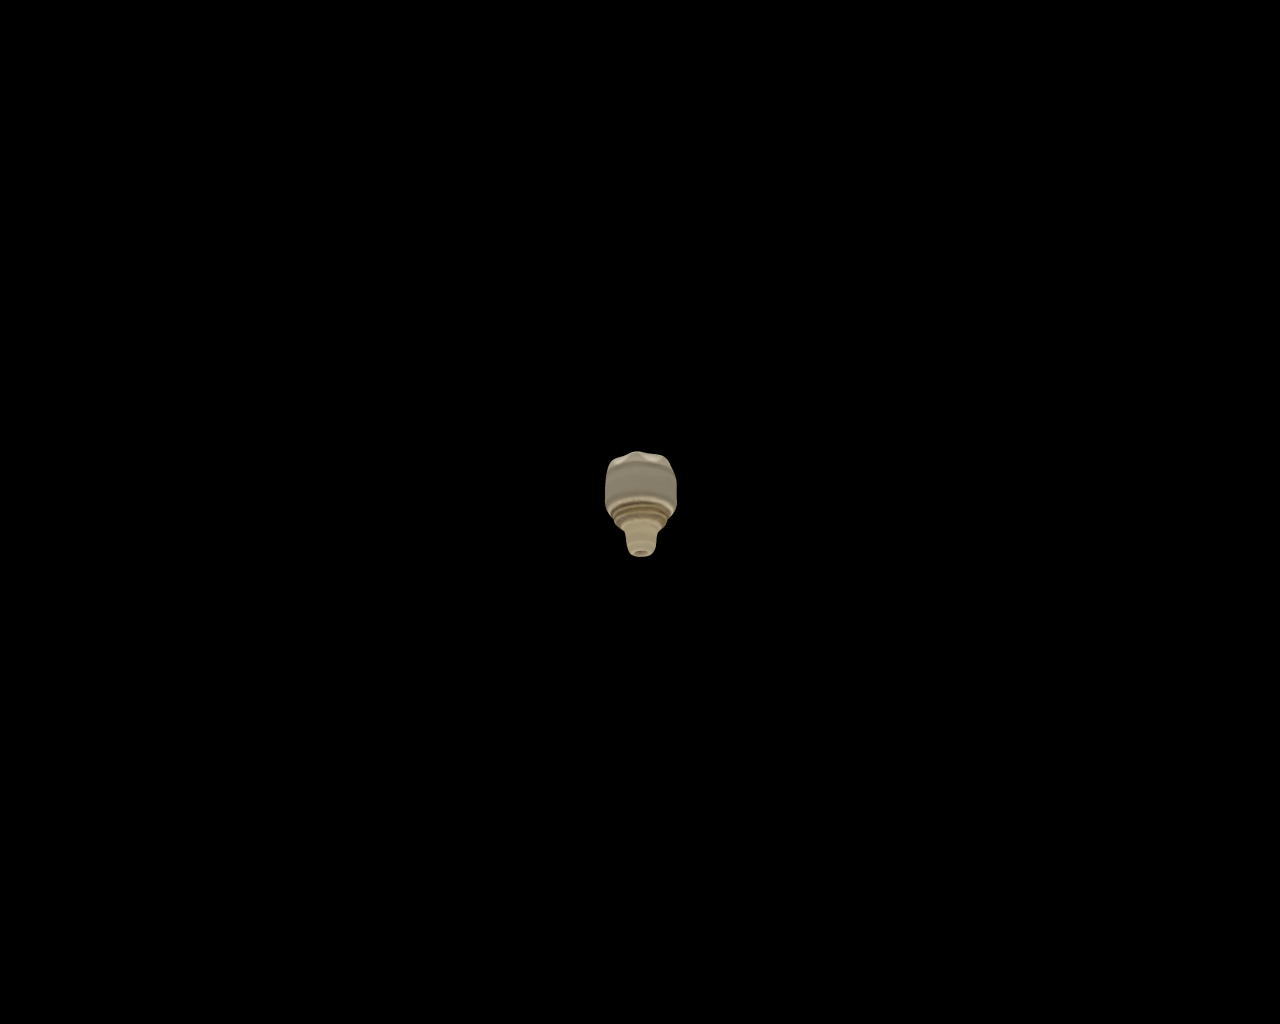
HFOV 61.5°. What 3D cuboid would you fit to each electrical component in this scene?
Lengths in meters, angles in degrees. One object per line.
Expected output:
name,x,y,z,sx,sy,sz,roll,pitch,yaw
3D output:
electrical component,0.001,-0.003,0.650,0.043,0.062,0.043,0,-23,0
